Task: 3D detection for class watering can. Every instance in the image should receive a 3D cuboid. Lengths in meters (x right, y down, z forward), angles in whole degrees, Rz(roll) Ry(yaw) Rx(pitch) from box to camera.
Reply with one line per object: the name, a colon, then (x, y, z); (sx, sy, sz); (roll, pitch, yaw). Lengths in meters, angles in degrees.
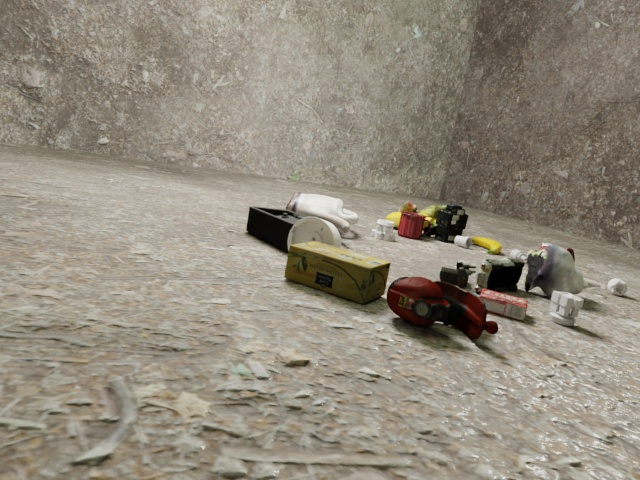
watering can: (0.005, -0.078, 1.548); (0.224, 0.103, 0.350); (10, 9, 4)

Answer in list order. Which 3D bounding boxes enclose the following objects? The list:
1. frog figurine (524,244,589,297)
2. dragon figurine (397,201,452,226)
frog figurine: (0.586, 0.084, 1.237); (0.159, 0.120, 0.141); (18, 41, -6)
dragon figurine: (0.420, -0.096, 2.113); (0.243, 0.123, 0.407); (7, -7, 21)
